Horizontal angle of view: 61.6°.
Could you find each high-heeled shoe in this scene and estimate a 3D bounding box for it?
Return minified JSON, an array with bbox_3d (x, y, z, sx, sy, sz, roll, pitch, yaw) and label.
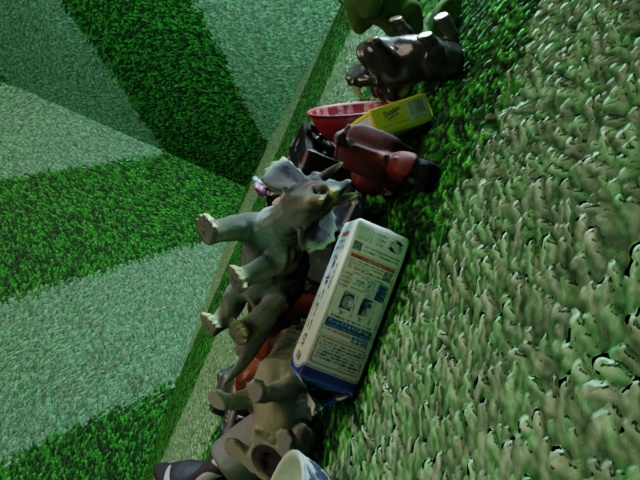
[{"bbox_3d":[-0.191,0.353,0.889,0.086,0.249,0.145,4,-93,-60],"label":"high-heeled shoe"}]

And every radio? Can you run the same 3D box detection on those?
[{"bbox_3d":[0.015,-0.148,1.009,0.230,0.131,0.073,-98,32,-66],"label":"radio"}]

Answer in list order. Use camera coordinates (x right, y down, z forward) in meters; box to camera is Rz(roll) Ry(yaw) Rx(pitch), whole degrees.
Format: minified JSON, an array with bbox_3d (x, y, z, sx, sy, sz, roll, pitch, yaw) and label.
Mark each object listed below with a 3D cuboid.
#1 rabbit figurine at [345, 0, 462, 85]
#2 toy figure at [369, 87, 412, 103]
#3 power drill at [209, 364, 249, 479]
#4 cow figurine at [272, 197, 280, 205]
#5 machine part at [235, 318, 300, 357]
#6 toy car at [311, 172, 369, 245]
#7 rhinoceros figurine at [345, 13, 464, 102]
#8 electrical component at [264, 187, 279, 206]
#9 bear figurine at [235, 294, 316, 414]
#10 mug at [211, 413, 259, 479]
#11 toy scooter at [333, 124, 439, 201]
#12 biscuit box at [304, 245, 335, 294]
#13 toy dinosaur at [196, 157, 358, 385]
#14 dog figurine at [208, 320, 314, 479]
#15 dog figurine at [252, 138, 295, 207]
[{"bbox_3d":[0.138,-0.334,0.852,0.159,0.170,0.121,-27,8,-14],"label":"rabbit figurine"},{"bbox_3d":[0.124,-0.274,0.958,0.064,0.058,0.154,-55,12,6],"label":"toy figure"},{"bbox_3d":[-0.165,0.332,1.022,0.207,0.086,0.232,171,113,-79],"label":"power drill"},{"bbox_3d":[-0.035,-0.041,1.088,0.086,0.127,0.195,-6,39,39],"label":"cow figurine"},{"bbox_3d":[-0.106,0.180,1.055,0.243,0.079,0.079,126,162,-46],"label":"machine part"},{"bbox_3d":[0.024,-0.039,0.852,0.162,0.103,0.109,15,78,52],"label":"toy car"},{"bbox_3d":[0.117,-0.256,0.773,0.191,0.112,0.073,6,50,42],"label":"rhinoceros figurine"},{"bbox_3d":[-0.056,-0.081,1.171,0.058,0.134,0.114,6,101,40],"label":"electrical component"},{"bbox_3d":[-0.070,0.184,0.890,0.120,0.132,0.195,152,121,-71],"label":"bear figurine"},{"bbox_3d":[-0.086,0.297,0.768,0.107,0.080,0.110,-45,48,-6],"label":"mug"},{"bbox_3d":[0.069,-0.107,0.728,0.184,0.135,0.075,-165,97,-78],"label":"toy scooter"},{"bbox_3d":[-0.002,-0.003,0.989,0.063,0.059,0.203,-46,24,57],"label":"biscuit box"},{"bbox_3d":[-0.067,0.043,0.760,0.192,0.131,0.404,-25,-32,-33],"label":"toy dinosaur"},{"bbox_3d":[-0.035,0.218,0.741,0.121,0.172,0.190,-10,9,33],"label":"dog figurine"},{"bbox_3d":[-0.058,-0.157,1.396,0.219,0.191,0.108,-30,16,5],"label":"dog figurine"}]
